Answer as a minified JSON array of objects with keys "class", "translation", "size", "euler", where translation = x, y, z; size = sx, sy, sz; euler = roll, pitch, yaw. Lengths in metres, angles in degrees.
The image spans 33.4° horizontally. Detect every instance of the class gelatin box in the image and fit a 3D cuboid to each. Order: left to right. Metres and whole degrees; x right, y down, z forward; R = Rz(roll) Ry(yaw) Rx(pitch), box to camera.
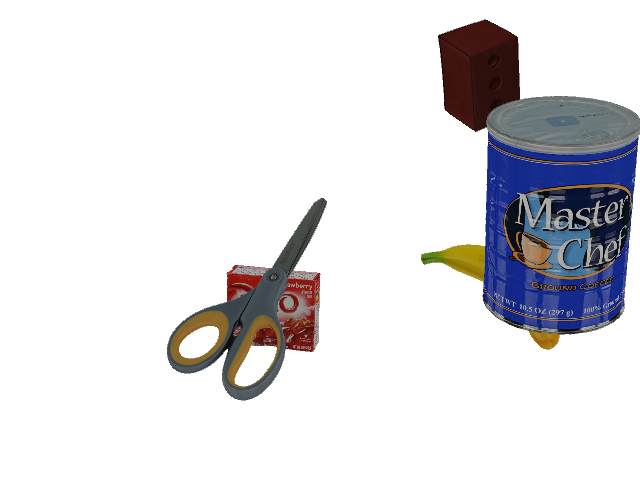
[{"class":"gelatin box","translation":[-0.046,0.065,1.029],"size":[0.089,0.073,0.030],"euler":[5,16,11]}]

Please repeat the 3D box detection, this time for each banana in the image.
[{"class":"banana","translation":[0.185,0.048,1.064],"size":[0.069,0.037,0.198],"euler":[-34,37,-16]}]

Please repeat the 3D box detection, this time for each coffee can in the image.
[{"class":"coffee can","translation":[0.167,-0.020,0.753],"size":[0.103,0.140,0.103],"euler":[-2,25,1]}]

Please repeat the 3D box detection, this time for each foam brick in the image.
[{"class":"foam brick","translation":[0.143,-0.148,0.954],"size":[0.053,0.078,0.051],"euler":[-23,37,-17]}]

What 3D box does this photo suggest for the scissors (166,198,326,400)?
[{"class":"scissors","translation":[-0.055,0.037,0.812],"size":[0.096,0.016,0.201],"euler":[1,45,10]}]
